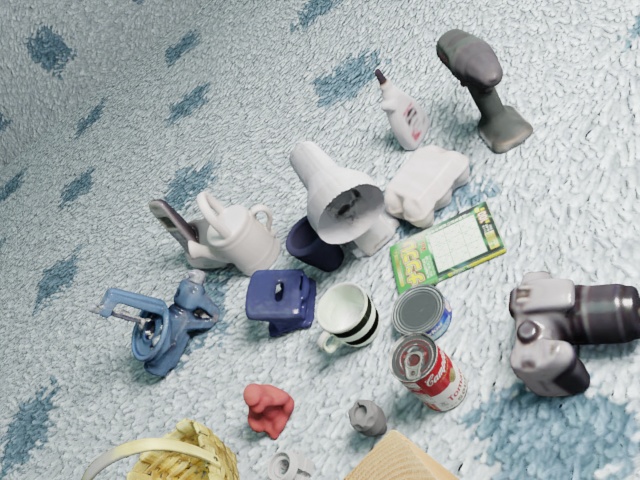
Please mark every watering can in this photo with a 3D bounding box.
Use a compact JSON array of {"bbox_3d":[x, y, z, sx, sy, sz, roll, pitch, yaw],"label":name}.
[{"bbox_3d":[-0.177,-0.015,1.115,0.173,0.195,0.100,-48,39,-6],"label":"watering can"}]

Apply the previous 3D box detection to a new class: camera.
[{"bbox_3d":[0.300,0.099,0.674,0.136,0.101,0.143,-10,50,35],"label":"camera"}]

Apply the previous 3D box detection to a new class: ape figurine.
[{"bbox_3d":[-0.085,0.251,0.877,0.077,0.092,0.076,-29,41,18],"label":"ape figurine"}]

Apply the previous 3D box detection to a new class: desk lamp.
[{"bbox_3d":[0.038,-0.062,0.955,0.118,0.214,0.202,-40,39,5],"label":"desk lamp"}]

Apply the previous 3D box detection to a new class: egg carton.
[{"bbox_3d":[0.181,-0.094,0.976,0.150,0.070,0.107,-50,39,-8],"label":"egg carton"}]

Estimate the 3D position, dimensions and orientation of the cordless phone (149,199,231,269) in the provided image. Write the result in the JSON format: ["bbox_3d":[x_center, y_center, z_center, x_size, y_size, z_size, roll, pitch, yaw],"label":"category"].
[{"bbox_3d":[-0.265,-0.021,1.203,0.147,0.186,0.094,-7,51,37],"label":"cordless phone"}]

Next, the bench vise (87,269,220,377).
[{"bbox_3d":[-0.315,0.129,1.083,0.121,0.220,0.207,3,57,42],"label":"bench vise"}]

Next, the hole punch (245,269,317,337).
[{"bbox_3d":[-0.067,0.099,0.999,0.101,0.091,0.108,-21,44,26],"label":"hole punch"}]

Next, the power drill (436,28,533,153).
[{"bbox_3d":[0.267,-0.245,0.927,0.075,0.209,0.229,-33,40,13],"label":"power drill"}]

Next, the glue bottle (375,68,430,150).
[{"bbox_3d":[0.145,-0.250,1.065,0.037,0.174,0.078,7,60,44],"label":"glue bottle"}]

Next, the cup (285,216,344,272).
[{"bbox_3d":[0.009,0.004,1.016,0.118,0.095,0.091,-44,39,-1],"label":"cup"}]
